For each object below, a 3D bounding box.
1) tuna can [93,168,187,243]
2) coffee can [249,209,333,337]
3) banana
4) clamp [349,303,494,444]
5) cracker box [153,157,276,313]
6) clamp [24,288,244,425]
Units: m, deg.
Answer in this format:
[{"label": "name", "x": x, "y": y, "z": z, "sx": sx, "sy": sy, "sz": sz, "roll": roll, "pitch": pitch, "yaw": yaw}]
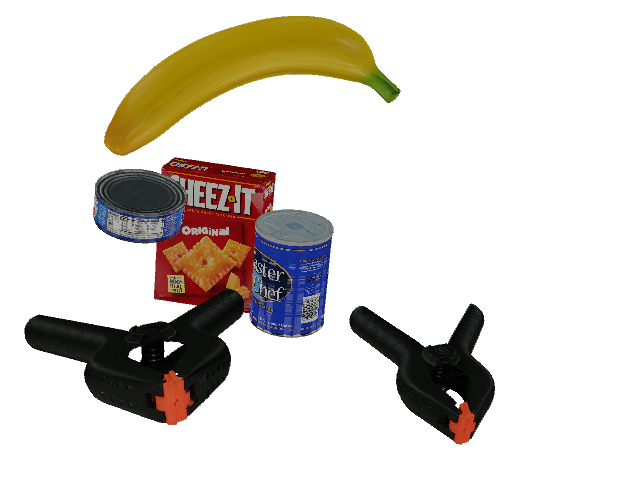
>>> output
[{"label": "tuna can", "x": -0.170, "y": -0.032, "z": 1.003, "sx": 0.086, "sy": 0.034, "sz": 0.086, "roll": 9, "pitch": 30, "yaw": -5}, {"label": "coffee can", "x": -0.040, "y": 0.043, "z": 1.413, "sx": 0.103, "sy": 0.140, "sz": 0.103, "roll": 4, "pitch": 25, "yaw": -2}, {"label": "banana", "x": -0.047, "y": -0.107, "z": 0.684, "sx": 0.197, "sy": 0.069, "sz": 0.037, "roll": -14, "pitch": -21, "yaw": -14}, {"label": "clamp", "x": 0.105, "y": 0.101, "z": 0.888, "sx": 0.120, "sy": 0.039, "sz": 0.171, "roll": -10, "pitch": 35, "yaw": -15}, {"label": "cracker box", "x": -0.162, "y": -0.005, "z": 1.617, "sx": 0.164, "sy": 0.214, "sz": 0.072, "roll": 9, "pitch": 18, "yaw": 8}, {"label": "clamp", "x": -0.106, "y": 0.073, "z": 0.732, "sx": 0.164, "sy": 0.036, "sz": 0.210, "roll": -10, "pitch": 14, "yaw": -21}]
